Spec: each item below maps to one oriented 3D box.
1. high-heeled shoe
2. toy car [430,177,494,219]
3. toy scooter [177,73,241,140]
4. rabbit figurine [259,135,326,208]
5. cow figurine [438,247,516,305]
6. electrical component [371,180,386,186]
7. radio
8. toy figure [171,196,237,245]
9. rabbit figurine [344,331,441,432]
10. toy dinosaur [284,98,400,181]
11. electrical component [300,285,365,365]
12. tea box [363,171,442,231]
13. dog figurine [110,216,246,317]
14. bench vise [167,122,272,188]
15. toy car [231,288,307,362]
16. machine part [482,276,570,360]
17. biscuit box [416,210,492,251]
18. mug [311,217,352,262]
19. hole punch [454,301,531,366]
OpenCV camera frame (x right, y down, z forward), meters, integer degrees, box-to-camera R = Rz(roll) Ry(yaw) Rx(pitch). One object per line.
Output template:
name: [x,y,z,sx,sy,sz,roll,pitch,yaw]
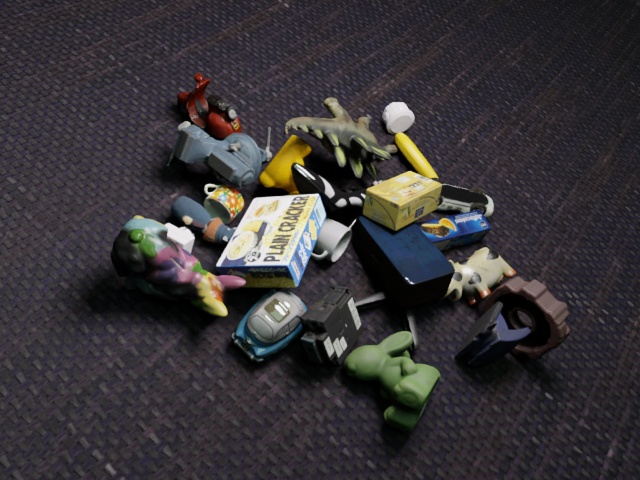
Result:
high-heeled shoe: [0.042,-0.123,1.189,0.248,0.086,0.145,48,61,-36]
toy car: [0.340,-0.103,1.358,0.202,0.056,0.073,12,47,-5]
toy scooter: [-0.260,-0.315,1.270,0.184,0.135,0.075,34,52,6]
rabbit figurine: [-0.043,-0.129,1.226,0.173,0.122,0.162,37,54,-14]
cow figurine: [0.333,0.078,1.213,0.195,0.085,0.127,-27,74,-28]
electrical component: [0.151,-0.100,1.303,0.078,0.045,0.102,-23,65,-30]
radio: [0.179,0.034,1.166,0.131,0.073,0.230,-10,44,-24]
toy figure: [-0.239,-0.034,1.131,0.154,0.057,0.064,35,59,2]
rabbit figurine: [0.135,0.245,1.020,0.170,0.121,0.159,26,49,20]
toy dinosaur: [0.056,-0.237,1.253,0.471,0.105,0.199,3,41,-47]
electrical component: [0.020,0.169,1.029,0.058,0.114,0.134,3,34,39]
tea box: [0.187,-0.091,1.210,0.098,0.068,0.169,30,40,35]
dog figurine: [-0.253,0.060,0.990,0.219,0.191,0.108,19,57,12]
bench vise: [-0.205,-0.196,1.216,0.224,0.128,0.240,26,23,25]
toy car: [-0.088,0.149,1.022,0.109,0.102,0.162,43,53,15]
machine part: [0.434,0.163,1.134,0.056,0.179,0.179,-28,68,-35]
biscuit box: [0.309,-0.018,1.286,0.203,0.059,0.063,-12,61,-24]
mug: [-0.002,-0.004,1.174,0.107,0.080,0.109,31,56,20]
hole punch: [0.357,0.207,1.106,0.092,0.142,0.116,44,44,10]
